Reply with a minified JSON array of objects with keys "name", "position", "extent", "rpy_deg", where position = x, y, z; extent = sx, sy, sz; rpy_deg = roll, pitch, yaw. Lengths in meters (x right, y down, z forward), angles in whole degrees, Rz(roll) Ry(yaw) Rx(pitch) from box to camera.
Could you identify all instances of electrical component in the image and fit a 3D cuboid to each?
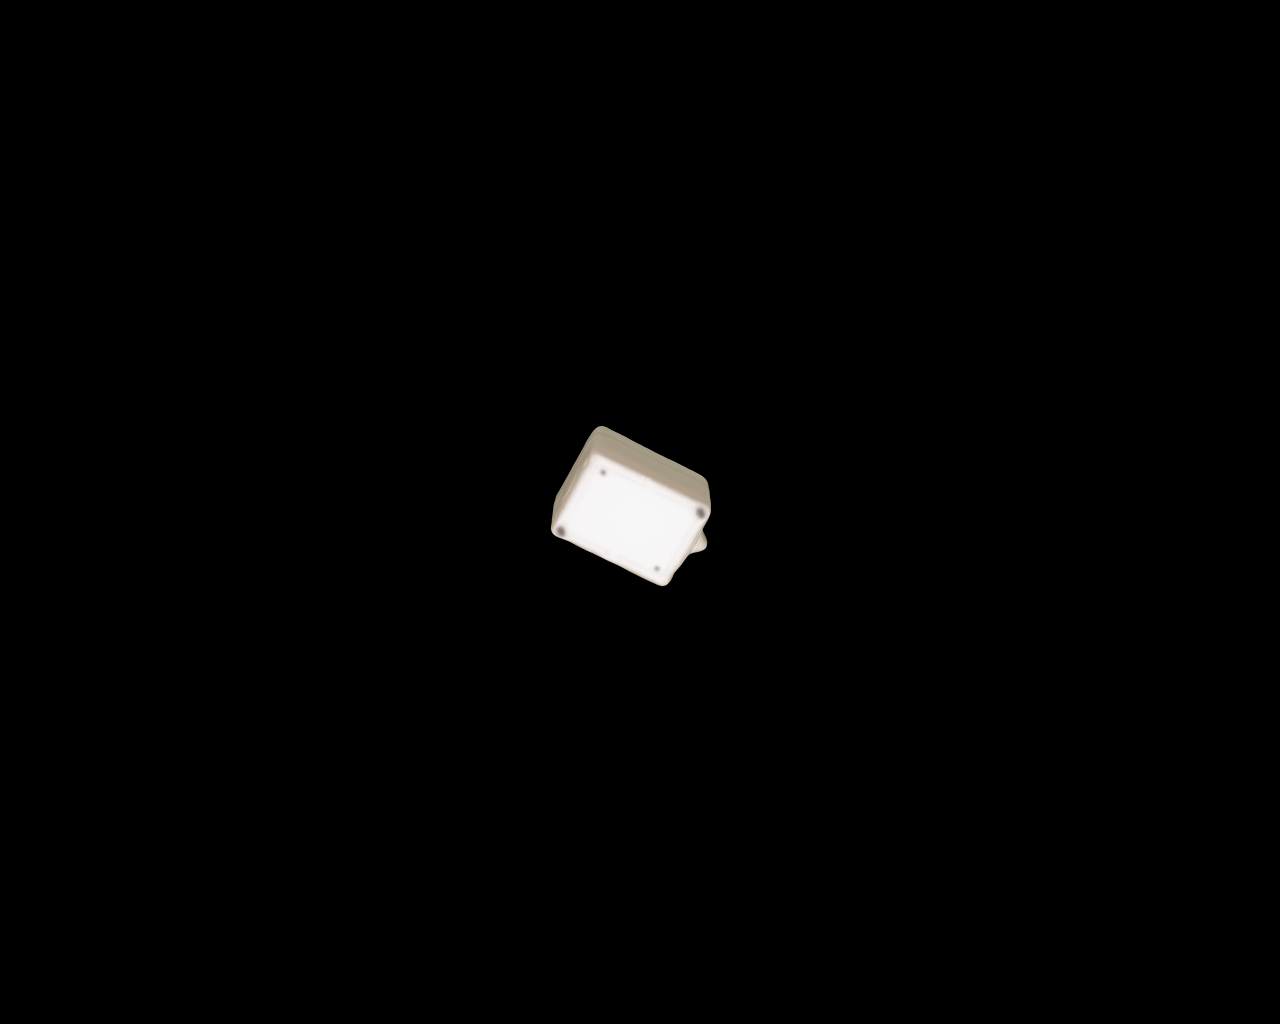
[{"name":"electrical component","position":[0.001,-0.003,0.650],"extent":[0.096,0.061,0.061],"rpy_deg":[26,21,-11]}]
